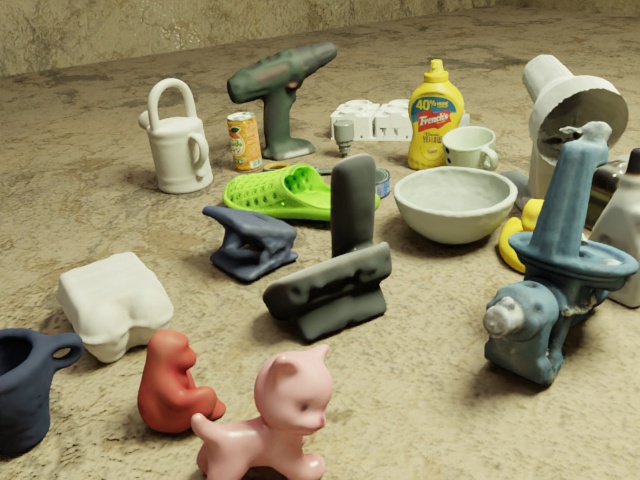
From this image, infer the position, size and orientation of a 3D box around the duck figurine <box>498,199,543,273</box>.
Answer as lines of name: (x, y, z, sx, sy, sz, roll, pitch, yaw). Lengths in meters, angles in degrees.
duck figurine: (0.269, -0.011, 0.715, 0.078, 0.086, 0.104, -14, 29, -16)

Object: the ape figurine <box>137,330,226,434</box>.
ape figurine: (-0.131, 0.123, 0.518, 0.076, 0.092, 0.077, -13, 29, -14)

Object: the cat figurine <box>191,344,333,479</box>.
cat figurine: (-0.040, 0.136, 0.450, 0.128, 0.118, 0.067, -16, 30, -20)

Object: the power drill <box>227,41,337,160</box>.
power drill: (-0.065, -0.274, 1.141, 0.230, 0.209, 0.075, -16, 29, -19)

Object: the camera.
camera: (0.440, -0.063, 0.771, 0.137, 0.101, 0.142, -16, 29, -20)

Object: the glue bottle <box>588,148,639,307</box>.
glue bottle: (0.332, -0.016, 0.621, 0.037, 0.173, 0.078, -18, 30, -23)

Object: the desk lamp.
desk lamp: (0.337, -0.148, 0.829, 0.118, 0.214, 0.203, -5, 28, -1)

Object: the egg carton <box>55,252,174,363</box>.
egg carton: (-0.234, 0.072, 0.656, 0.107, 0.069, 0.149, -22, 32, -29)

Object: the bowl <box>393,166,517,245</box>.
bowl: (0.185, -0.040, 0.797, 0.167, 0.075, 0.167, -4, 28, 2)

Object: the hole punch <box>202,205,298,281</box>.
hole punch: (-0.093, -0.011, 0.770, 0.101, 0.091, 0.108, -27, 35, -36)

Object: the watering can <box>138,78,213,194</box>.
watering can: (-0.264, -0.191, 1.029, 0.172, 0.194, 0.101, 6, 30, 20)

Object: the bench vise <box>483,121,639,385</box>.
bench vise: (0.230, 0.013, 0.530, 0.121, 0.220, 0.208, 10, 31, 26)

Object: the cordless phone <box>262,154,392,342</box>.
cordless phone: (0.006, 0.002, 0.626, 0.148, 0.185, 0.093, -21, 31, -27)

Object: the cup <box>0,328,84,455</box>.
cup: (-0.265, 0.136, 0.512, 0.118, 0.095, 0.091, -19, 30, -24)
